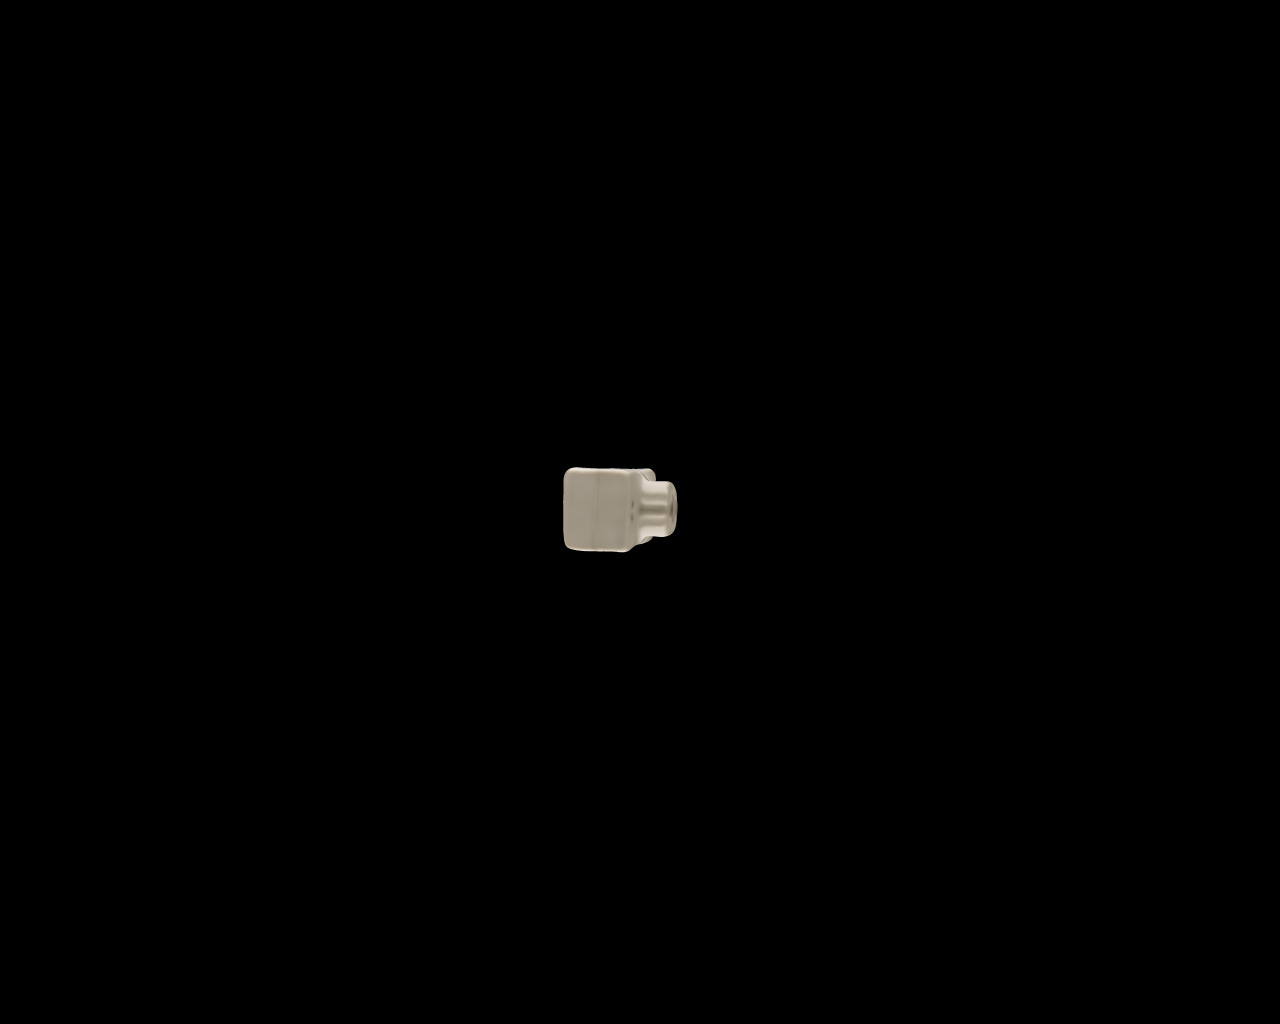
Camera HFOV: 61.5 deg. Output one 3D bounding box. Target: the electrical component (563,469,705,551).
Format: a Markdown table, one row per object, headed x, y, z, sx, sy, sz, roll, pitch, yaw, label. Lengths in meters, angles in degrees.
| x | y | z | sx | sy | sz | roll | pitch | yaw | label |
| --- | --- | --- | --- | --- | --- | --- | --- | --- | --- |
| 0.001 | -0.003 | 0.650 | 0.076 | 0.047 | 0.083 | 1 | 3 | 11 | electrical component |
